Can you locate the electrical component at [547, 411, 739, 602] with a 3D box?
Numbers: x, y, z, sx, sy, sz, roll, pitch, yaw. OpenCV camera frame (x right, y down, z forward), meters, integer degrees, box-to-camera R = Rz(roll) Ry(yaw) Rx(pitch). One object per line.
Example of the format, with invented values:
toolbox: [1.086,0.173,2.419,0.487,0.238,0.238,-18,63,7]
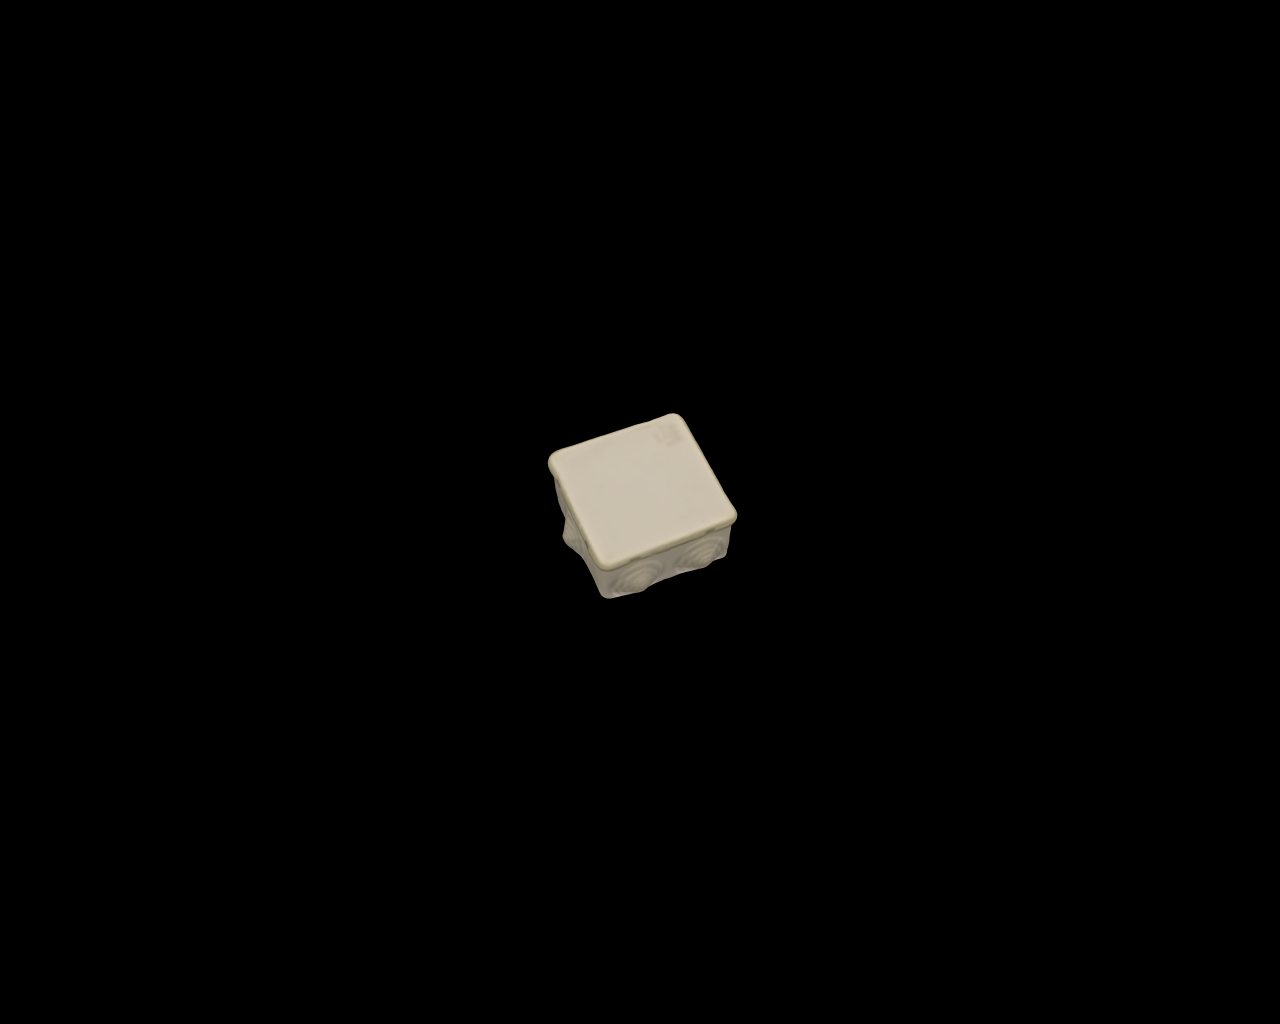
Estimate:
electrical component: [0.001,-0.003,0.650,0.100,0.100,0.048,-20,-31,-13]
